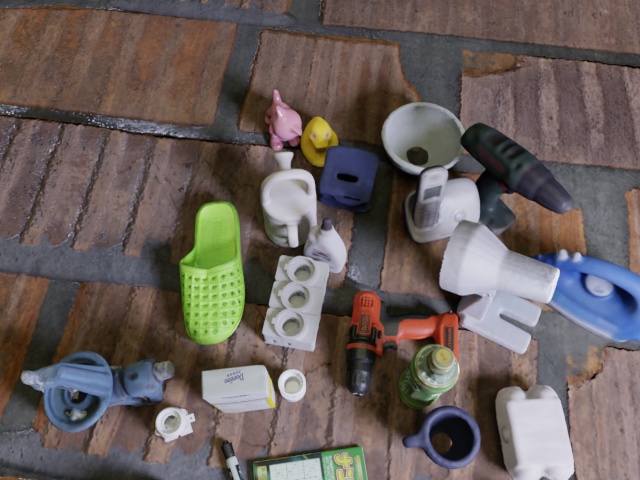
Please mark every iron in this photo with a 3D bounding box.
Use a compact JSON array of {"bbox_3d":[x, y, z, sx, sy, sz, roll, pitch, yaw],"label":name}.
[{"bbox_3d":[0.475,0.072,0.993,0.258,0.141,0.119,26,67,11],"label":"iron"}]

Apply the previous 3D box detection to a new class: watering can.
[{"bbox_3d":[-0.059,-0.077,1.025,0.101,0.194,0.172,-27,68,-13],"label":"watering can"}]

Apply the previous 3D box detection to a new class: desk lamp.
[{"bbox_3d":[0.291,0.074,0.949,0.203,0.213,0.118,25,67,11],"label":"desk lamp"}]

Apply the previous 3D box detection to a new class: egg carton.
[{"bbox_3d":[0.340,0.310,0.918,0.107,0.069,0.150,-3,65,-3],"label":"egg carton"}]

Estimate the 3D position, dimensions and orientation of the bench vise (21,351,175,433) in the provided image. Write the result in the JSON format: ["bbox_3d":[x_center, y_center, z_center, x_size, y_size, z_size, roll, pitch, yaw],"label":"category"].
[{"bbox_3d":[-0.340,0.206,0.872,0.208,0.220,0.121,-30,68,-14],"label":"bench vise"}]

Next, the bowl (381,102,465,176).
[{"bbox_3d":[0.202,-0.190,1.150,0.167,0.075,0.167,0,65,-1],"label":"bowl"}]

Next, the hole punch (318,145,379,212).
[{"bbox_3d":[0.056,-0.117,1.103,0.108,0.091,0.101,12,65,5],"label":"hole punch"}]

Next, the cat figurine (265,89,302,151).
[{"bbox_3d":[-0.074,-0.242,1.146,0.067,0.118,0.127,-13,65,-7],"label":"cat figurine"}]

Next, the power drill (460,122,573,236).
[{"bbox_3d":[0.335,-0.095,1.033,0.076,0.208,0.229,-33,69,-15],"label":"power drill"}]

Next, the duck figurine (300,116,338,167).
[{"bbox_3d":[-0.001,-0.211,1.150,0.077,0.086,0.104,-5,65,-3],"label":"duck figurine"}]

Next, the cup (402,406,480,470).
[{"bbox_3d":[0.183,0.316,0.898,0.118,0.095,0.091,-7,65,-4],"label":"cup"}]

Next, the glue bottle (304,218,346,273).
[{"bbox_3d":[0.009,0.004,1.000,0.078,0.173,0.037,17,65,7],"label":"glue bottle"}]

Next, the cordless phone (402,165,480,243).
[{"bbox_3d":[0.228,-0.079,1.037,0.147,0.185,0.094,-18,66,-9],"label":"cordless phone"}]
